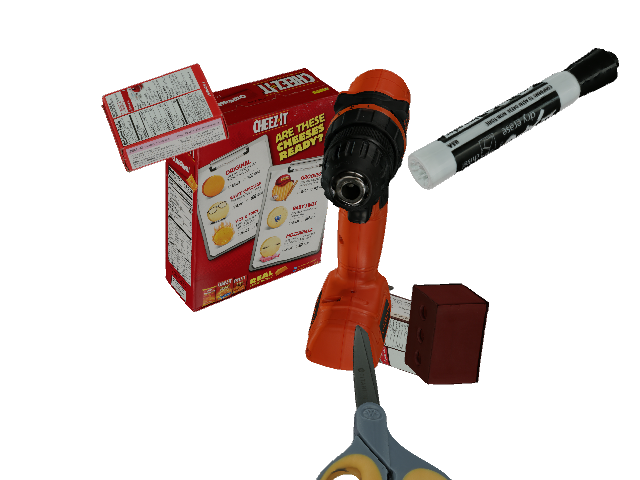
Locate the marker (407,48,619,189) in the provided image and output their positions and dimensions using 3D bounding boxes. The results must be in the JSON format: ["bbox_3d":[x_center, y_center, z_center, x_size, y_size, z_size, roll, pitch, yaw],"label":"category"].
[{"bbox_3d":[0.095,-0.060,0.512,0.121,0.020,0.020,-31,10,-17],"label":"marker"}]

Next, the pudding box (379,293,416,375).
[{"bbox_3d":[0.093,0.108,1.242,0.114,0.090,0.039,15,46,26],"label":"pudding box"}]

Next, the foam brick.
[{"bbox_3d":[0.111,0.082,0.946,0.051,0.078,0.053,-2,18,-21],"label":"foam brick"}]

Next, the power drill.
[{"bbox_3d":[0.026,-0.008,0.728,0.057,0.188,0.184,10,27,7],"label":"power drill"}]

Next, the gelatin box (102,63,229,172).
[{"bbox_3d":[-0.128,-0.101,0.876,0.089,0.073,0.030,-21,-41,-8],"label":"gelatin box"}]

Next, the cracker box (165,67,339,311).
[{"bbox_3d":[-0.072,-0.051,1.070,0.163,0.214,0.072,-21,45,-31],"label":"cracker box"}]

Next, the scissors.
[{"bbox_3d":[0.047,0.115,0.625,0.096,0.016,0.201,13,31,8],"label":"scissors"}]
